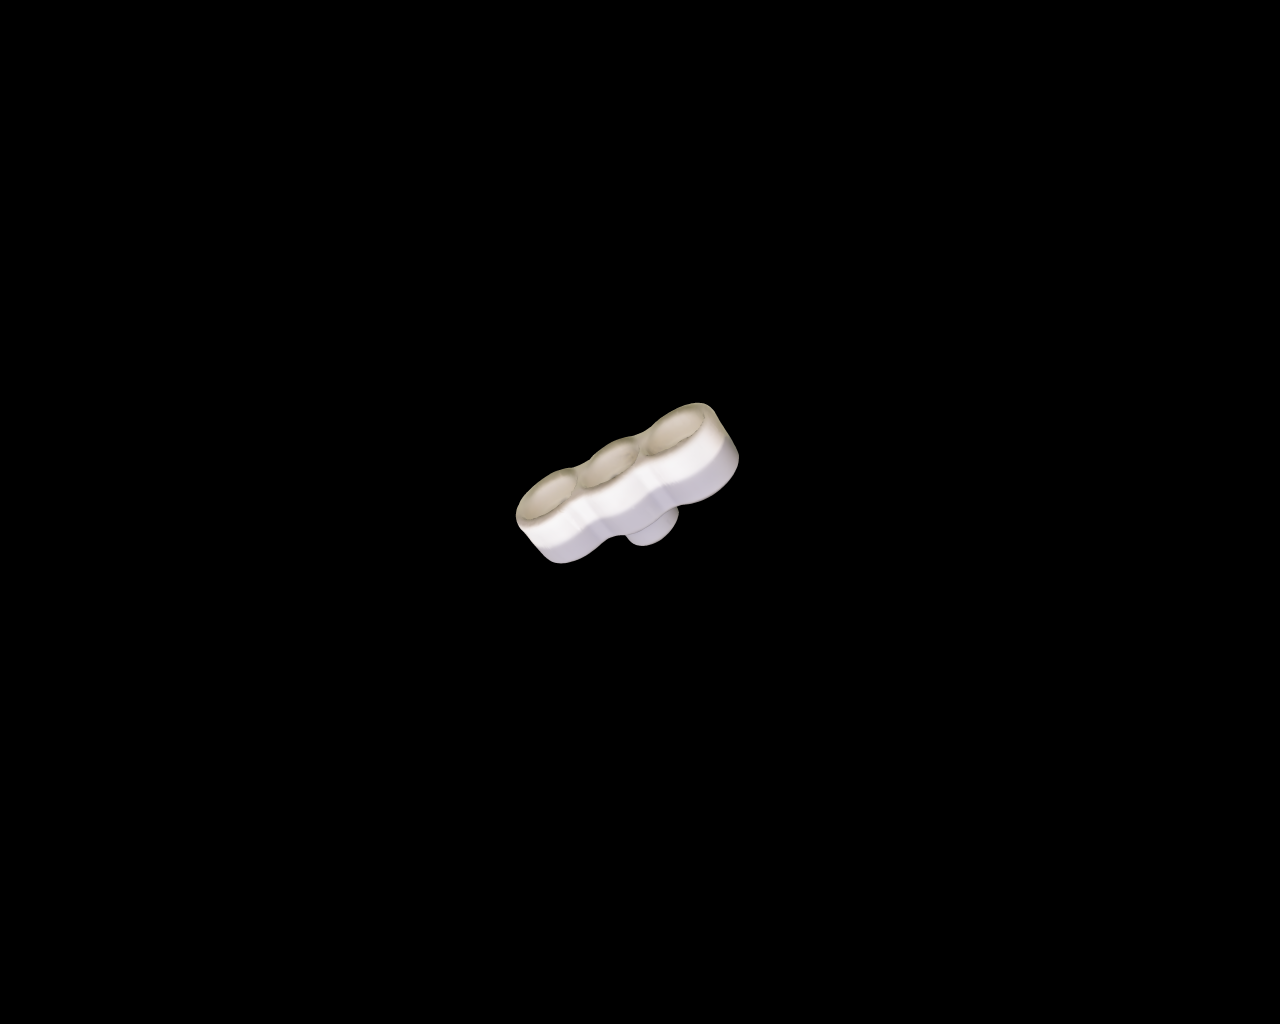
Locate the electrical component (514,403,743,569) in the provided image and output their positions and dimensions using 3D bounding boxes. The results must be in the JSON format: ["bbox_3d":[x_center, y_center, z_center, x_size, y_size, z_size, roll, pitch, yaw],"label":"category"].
[{"bbox_3d":[0.001,-0.003,0.650,0.138,0.073,0.052,-26,30,17],"label":"electrical component"}]
